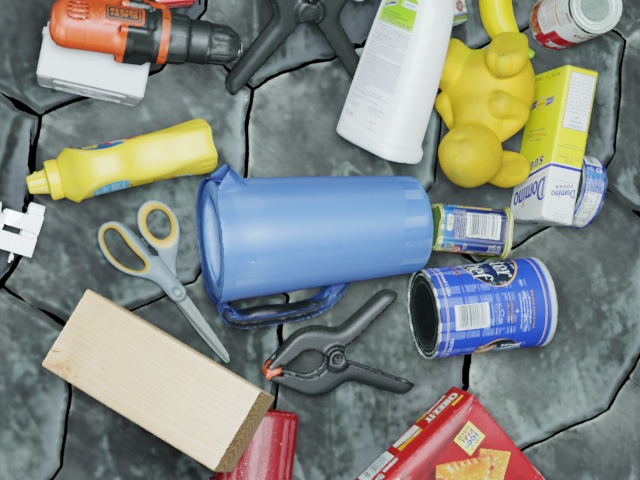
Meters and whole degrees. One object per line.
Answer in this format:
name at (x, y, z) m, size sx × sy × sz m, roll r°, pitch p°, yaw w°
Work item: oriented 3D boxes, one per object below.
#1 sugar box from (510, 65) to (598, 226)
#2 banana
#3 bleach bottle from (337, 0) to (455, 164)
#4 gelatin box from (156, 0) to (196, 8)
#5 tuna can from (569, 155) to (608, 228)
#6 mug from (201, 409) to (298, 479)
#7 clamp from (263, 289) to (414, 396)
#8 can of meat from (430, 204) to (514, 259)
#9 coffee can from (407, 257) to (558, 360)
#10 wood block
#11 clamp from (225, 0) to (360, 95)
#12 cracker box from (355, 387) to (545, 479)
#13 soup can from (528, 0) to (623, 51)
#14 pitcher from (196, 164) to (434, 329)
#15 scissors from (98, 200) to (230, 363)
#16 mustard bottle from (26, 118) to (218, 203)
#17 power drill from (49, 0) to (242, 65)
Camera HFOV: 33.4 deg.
sugar box at (0.265, -0.105, 1.224) m, size 0.048 × 0.093 × 0.176 m, roll 13°, pitch 86°, yaw -13°
banana at (0.220, -0.310, 1.243) m, size 0.069 × 0.037 × 0.198 m, roll 5°, pitch 88°, yaw -18°
bleach bottle at (0.099, -0.215, 1.133) m, size 0.067 × 0.103 × 0.251 m, roll 3°, pitch 112°, yaw -45°
gelatin box at (-0.177, -0.294, 1.148) m, size 0.073 × 0.030 × 0.089 m, roll -9°, pitch 92°, yaw -15°
tuna can at (0.296, -0.057, 1.236) m, size 0.033 × 0.086 × 0.086 m, roll 12°, pitch 87°, yaw -16°
mug at (-0.079, 0.221, 1.148) m, size 0.117 × 0.093 × 0.081 m, roll 5°, pitch 83°, yaw 13°
clamp at (0.021, 0.119, 1.191) m, size 0.171 × 0.039 × 0.120 m, roll -4°, pitch 90°, yaw -14°
can of meat at (0.158, -0.011, 1.194) m, size 0.084 × 0.102 × 0.057 m, roll 5°, pitch 89°, yaw -12°
coffee can at (0.180, 0.076, 1.198) m, size 0.140 × 0.103 × 0.103 m, roll -5°, pitch 91°, yaw -14°
wood block at (-0.161, 0.144, 1.082) m, size 0.206 × 0.090 × 0.091 m, roll 28°, pitch 83°, yaw 12°
clamp at (-0.005, -0.243, 1.144) m, size 0.164 × 0.036 × 0.210 m, roll 4°, pitch 122°, yaw -19°
cracker box at (0.170, 0.301, 1.212) m, size 0.164 × 0.072 × 0.213 m, roll -42°, pitch 100°, yaw -10°
soup can at (0.293, -0.260, 1.226) m, size 0.068 × 0.102 × 0.068 m, roll 0°, pitch 90°, yaw -14°
pitcher at (-0.008, 0.001, 1.148) m, size 0.242 × 0.149 × 0.145 m, roll -5°, pitch 70°, yaw -17°
scissors at (-0.149, 0.037, 1.162) m, size 0.201 × 0.016 × 0.096 m, roll 39°, pitch 81°, yaw -11°
mustard bottle at (-0.207, -0.078, 1.106) m, size 0.191 × 0.096 × 0.058 m, roll -15°, pitch 95°, yaw -13°
power drill at (-0.170, -0.254, 1.058) m, size 0.184 × 0.057 × 0.187 m, roll 6°, pitch 55°, yaw -17°
